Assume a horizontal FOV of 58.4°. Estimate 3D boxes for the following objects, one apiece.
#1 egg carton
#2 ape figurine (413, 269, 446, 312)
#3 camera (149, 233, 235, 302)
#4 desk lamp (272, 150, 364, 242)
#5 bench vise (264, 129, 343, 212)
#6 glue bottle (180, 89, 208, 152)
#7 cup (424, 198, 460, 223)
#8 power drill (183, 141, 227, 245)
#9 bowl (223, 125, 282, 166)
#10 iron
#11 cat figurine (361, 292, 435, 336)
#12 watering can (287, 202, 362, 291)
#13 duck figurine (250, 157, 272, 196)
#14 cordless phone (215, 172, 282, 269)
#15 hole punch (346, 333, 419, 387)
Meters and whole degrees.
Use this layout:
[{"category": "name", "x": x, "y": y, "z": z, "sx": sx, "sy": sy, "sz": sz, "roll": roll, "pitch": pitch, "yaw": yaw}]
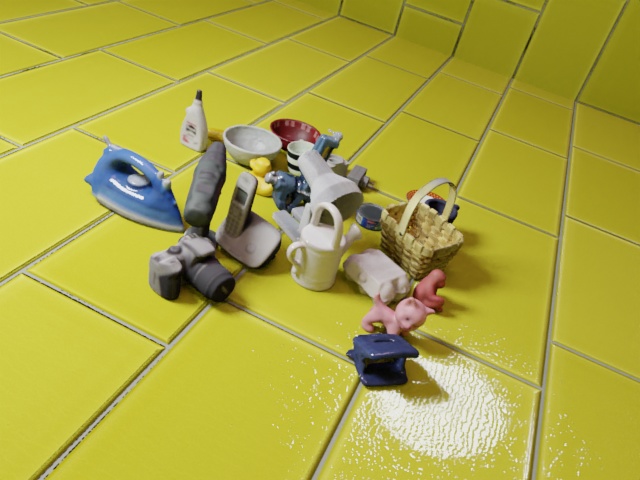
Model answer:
[{"category": "egg carton", "x": 0.124, "y": 0.082, "z": 1.278, "sx": 0.107, "sy": 0.069, "sz": 0.150, "roll": -17, "pitch": 47, "yaw": -39}, {"category": "ape figurine", "x": 0.252, "y": 0.106, "z": 1.277, "sx": 0.076, "sy": 0.092, "sz": 0.078, "roll": 18, "pitch": 35, "yaw": 3}, {"category": "camera", "x": -0.243, "y": 0.060, "z": 1.132, "sx": 0.136, "sy": 0.101, "sz": 0.143, "roll": 36, "pitch": 40, "yaw": 26}, {"category": "desk lamp", "x": -0.009, "y": -0.087, "z": 1.331, "sx": 0.118, "sy": 0.213, "sz": 0.202, "roll": -14, "pitch": 45, "yaw": -36}, {"category": "bench vise", "x": -0.024, "y": -0.168, "z": 1.431, "sx": 0.208, "sy": 0.220, "sz": 0.121, "roll": -16, "pitch": 46, "yaw": -38}, {"category": "glue bottle", "x": -0.340, "y": -0.332, "z": 1.571, "sx": 0.078, "sy": 0.173, "sz": 0.037, "roll": 25, "pitch": 36, "yaw": 12}, {"category": "cup", "x": 0.315, "y": -0.052, "z": 1.519, "sx": 0.118, "sy": 0.095, "sz": 0.091, "roll": -13, "pitch": 44, "yaw": -35}, {"category": "power drill", "x": -0.246, "y": -0.074, "z": 1.222, "sx": 0.075, "sy": 0.208, "sz": 0.229, "roll": 11, "pitch": 35, "yaw": -7}, {"category": "bowl", "x": -0.193, "y": -0.254, "z": 1.609, "sx": 0.167, "sy": 0.075, "sz": 0.167, "roll": 11, "pitch": 35, "yaw": -8}, {"category": "iron", "x": -0.403, "y": -0.129, "z": 1.293, "sx": 0.257, "sy": 0.141, "sz": 0.119, "roll": 27, "pitch": 36, "yaw": 15}, {"category": "cat figurine", "x": 0.160, "y": 0.149, "z": 1.159, "sx": 0.127, "sy": 0.118, "sz": 0.067, "roll": 25, "pitch": 36, "yaw": 13}, {"category": "watering can", "x": 0.010, "y": 0.003, "z": 1.232, "sx": 0.100, "sy": 0.194, "sz": 0.173, "roll": 32, "pitch": 38, "yaw": 22}, {"category": "duck figurine", "x": -0.150, "y": -0.172, "z": 1.504, "sx": 0.104, "sy": 0.086, "sz": 0.078, "roll": 36, "pitch": 40, "yaw": 26}, {"category": "cordless phone", "x": -0.146, "y": -0.043, "z": 1.240, "sx": 0.147, "sy": 0.185, "sz": 0.094, "roll": 32, "pitch": 38, "yaw": 22}, {"category": "hole punch", "x": 0.117, "y": 0.211, "z": 1.078, "sx": 0.109, "sy": 0.091, "sz": 0.101, "roll": 1, "pitch": 38, "yaw": -21}]
